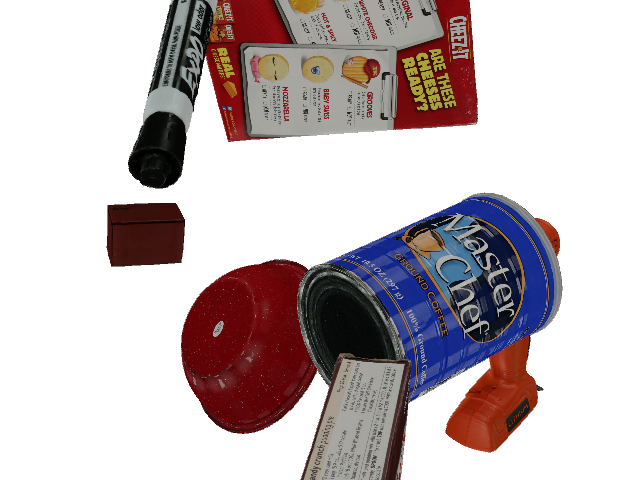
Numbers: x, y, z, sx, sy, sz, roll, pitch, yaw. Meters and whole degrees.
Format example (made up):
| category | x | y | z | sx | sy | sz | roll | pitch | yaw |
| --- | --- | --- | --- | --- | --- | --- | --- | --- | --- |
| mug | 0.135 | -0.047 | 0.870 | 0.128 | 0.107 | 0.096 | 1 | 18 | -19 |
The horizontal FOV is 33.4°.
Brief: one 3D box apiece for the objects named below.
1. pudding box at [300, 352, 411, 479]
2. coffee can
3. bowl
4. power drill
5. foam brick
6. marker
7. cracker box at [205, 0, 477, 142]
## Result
| category | x | y | z | sx | sy | sz | roll | pitch | yaw |
| --- | --- | --- | --- | --- | --- | --- | --- | --- | --- |
| pudding box | 0.014 | 0.114 | 0.463 | 0.039 | 0.090 | 0.113 | 7 | 24 | 6 |
| coffee can | 0.071 | 0.039 | 0.689 | 0.140 | 0.103 | 0.103 | -23 | 13 | -32 |
| bowl | -0.071 | 0.084 | 0.931 | 0.162 | 0.162 | 0.055 | 0 | -21 | 45 |
| power drill | 0.151 | 0.090 | 0.941 | 0.057 | 0.188 | 0.184 | 21 | 34 | 32 |
| foam brick | -0.189 | -0.007 | 1.147 | 0.078 | 0.051 | 0.053 | -3 | 24 | -16 |
| marker | -0.055 | -0.062 | 0.406 | 0.020 | 0.020 | 0.121 | 0 | 43 | 3 |
| cracker box | 0.014 | -0.169 | 0.862 | 0.214 | 0.164 | 0.072 | -4 | 42 | 10 |
